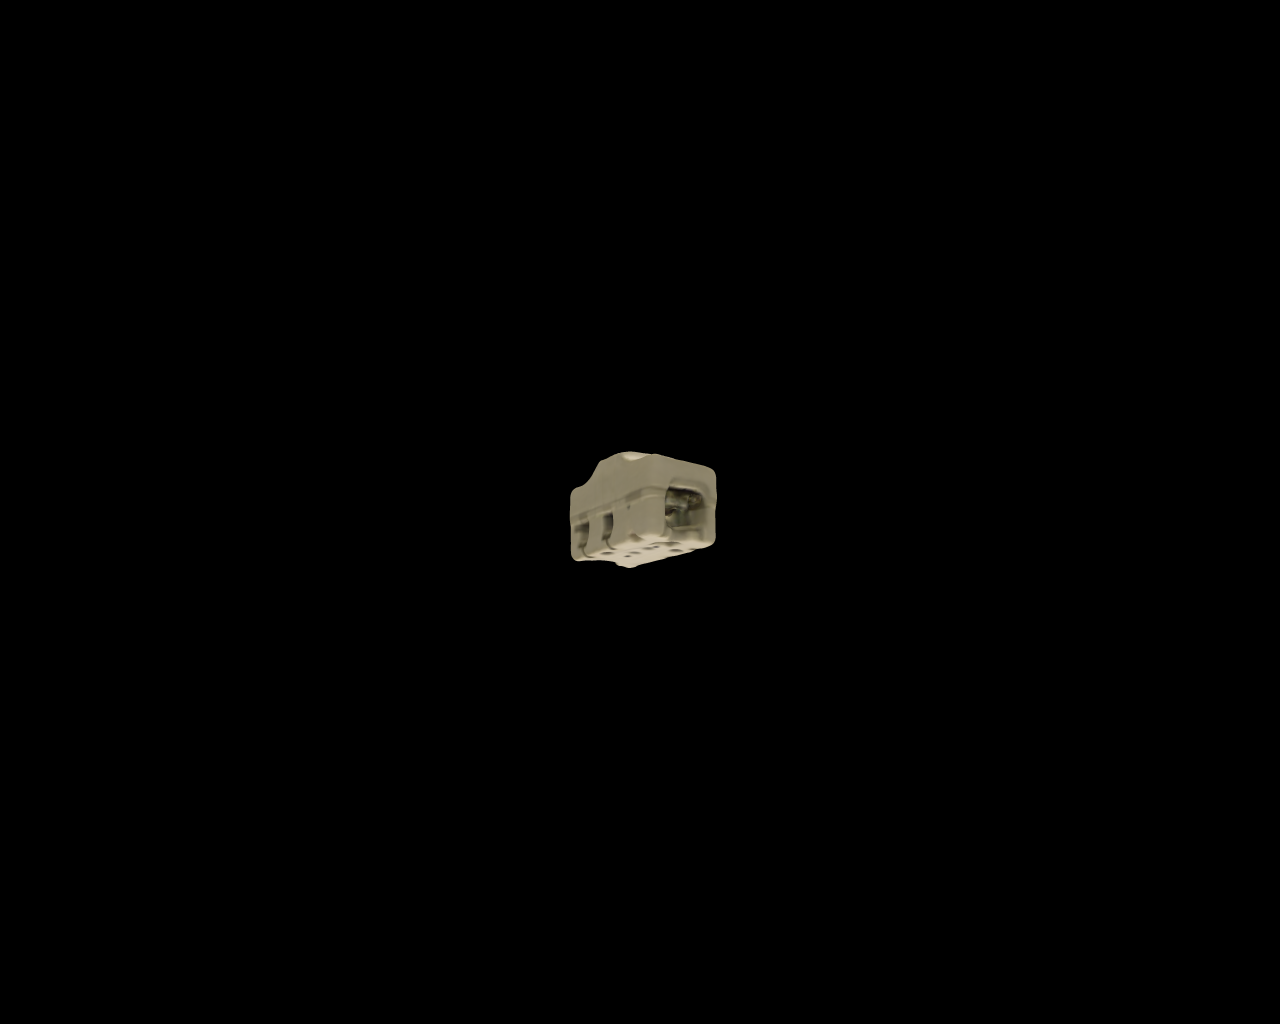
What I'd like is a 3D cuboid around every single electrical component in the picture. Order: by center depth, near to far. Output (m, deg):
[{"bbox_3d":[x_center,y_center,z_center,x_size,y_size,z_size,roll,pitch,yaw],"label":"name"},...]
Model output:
[{"bbox_3d":[0.001,-0.003,0.650,0.050,0.056,0.089,11,-19,-34],"label":"electrical component"}]
